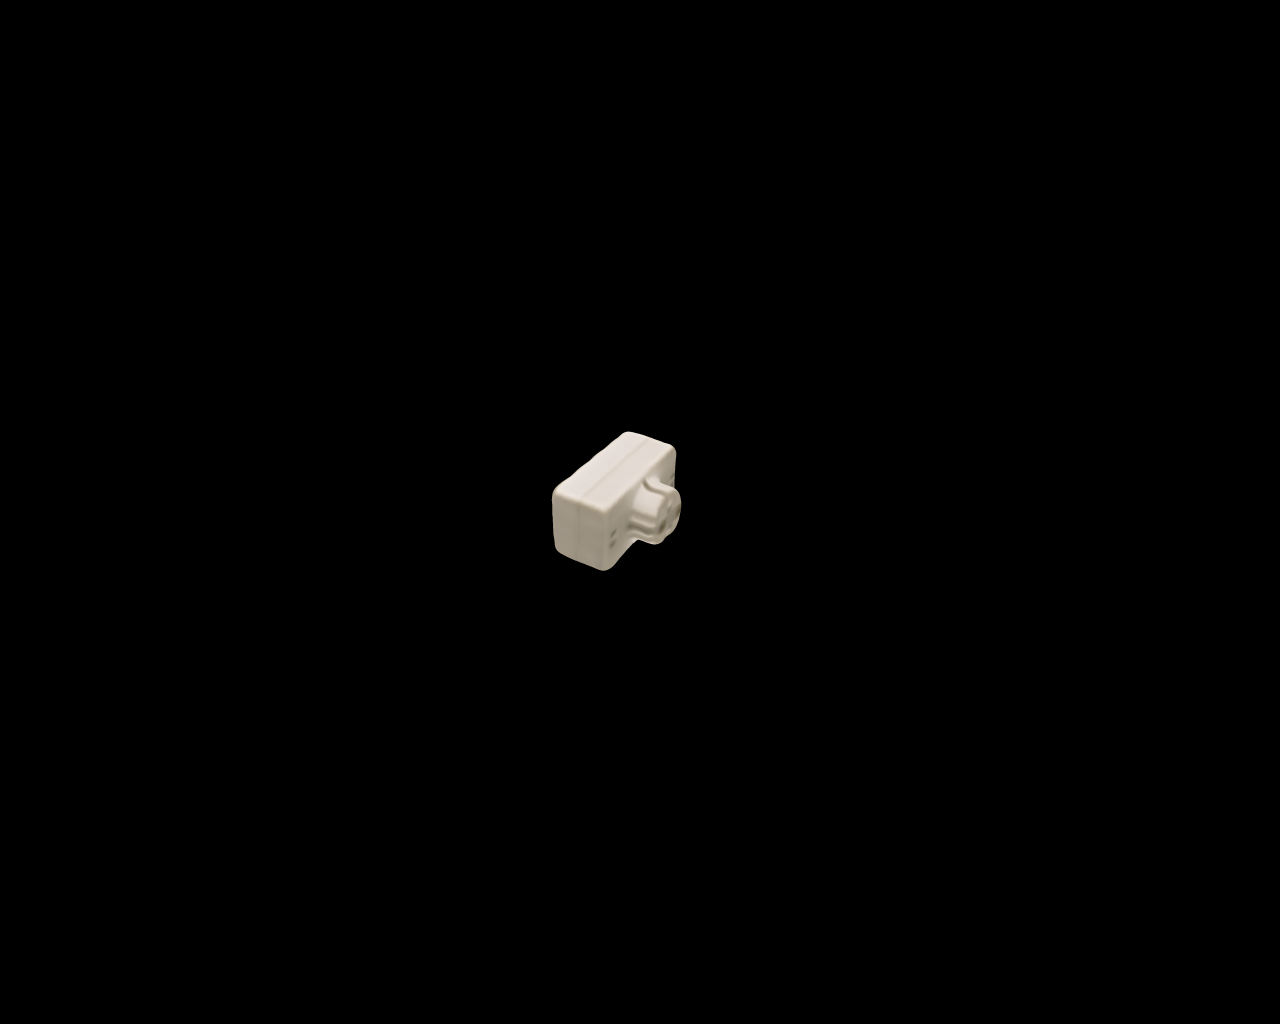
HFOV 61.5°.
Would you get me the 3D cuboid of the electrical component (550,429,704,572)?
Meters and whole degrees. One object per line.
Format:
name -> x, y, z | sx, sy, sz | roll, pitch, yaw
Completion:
electrical component -> 0.001, -0.003, 0.650 | 0.076, 0.047, 0.083 | 20, 41, 25
